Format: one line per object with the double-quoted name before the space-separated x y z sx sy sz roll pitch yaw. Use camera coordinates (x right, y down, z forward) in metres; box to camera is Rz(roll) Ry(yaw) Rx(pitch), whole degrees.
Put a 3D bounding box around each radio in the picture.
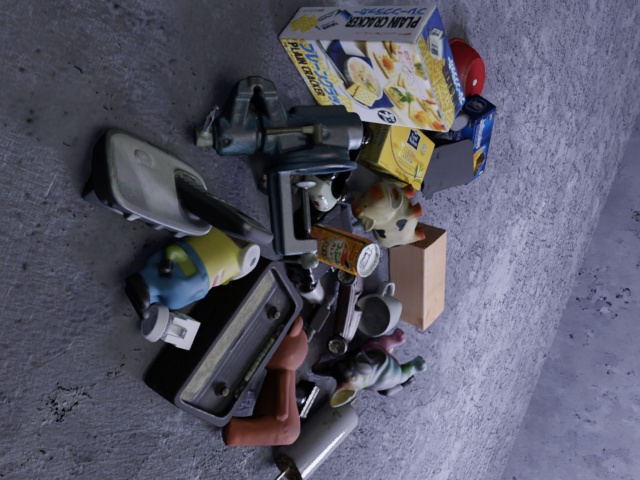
"radio" -0.126 0.140 0.766 0.229 0.073 0.131 -55 141 -19

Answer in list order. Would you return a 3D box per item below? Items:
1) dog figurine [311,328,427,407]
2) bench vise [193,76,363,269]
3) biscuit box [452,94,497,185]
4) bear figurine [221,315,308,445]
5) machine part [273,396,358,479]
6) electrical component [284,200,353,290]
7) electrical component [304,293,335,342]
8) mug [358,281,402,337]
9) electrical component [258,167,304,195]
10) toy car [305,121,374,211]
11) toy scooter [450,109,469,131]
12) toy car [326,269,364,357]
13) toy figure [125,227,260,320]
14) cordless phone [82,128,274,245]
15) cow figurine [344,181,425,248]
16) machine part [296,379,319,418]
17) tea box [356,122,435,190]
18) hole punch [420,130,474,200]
"dog figurine" 0.085 0.264 1.066 0.219 0.108 0.191 -13 149 -30
"bench vise" -0.045 -0.081 0.681 0.223 0.129 0.240 -7 94 -31
"biscuit box" 0.319 -0.208 1.136 0.063 0.059 0.202 -34 148 -14
"bear figurine" -0.083 0.217 0.842 0.132 0.120 0.196 3 75 -12
"machine part" -0.005 0.379 1.028 0.243 0.079 0.079 -33 130 -38
"electrical component" -0.002 -0.003 0.875 0.134 0.058 0.114 -44 138 -30
"electrical component" -0.004 0.134 0.937 0.094 0.021 0.063 -59 -175 -4
"mug" 0.126 0.134 1.090 0.107 0.081 0.109 1 101 -63
"electrical component" -0.049 -0.107 0.781 0.078 0.045 0.102 28 86 -82
"toy car" 0.032 -0.139 0.844 0.202 0.056 0.073 -67 152 -23
"toy scooter" 0.175 -0.264 0.947 0.184 0.135 0.075 13 131 -36
"toy car" 0.052 0.118 0.979 0.089 0.053 0.202 -50 148 -73
"toy figure" -0.155 0.028 0.672 0.180 0.082 0.089 -26 95 -35
"cordless phone" -0.147 -0.040 0.565 0.146 0.184 0.088 27 89 -54
"cow figurine" 0.119 -0.047 0.974 0.127 0.085 0.194 -22 154 4
"machine part" -0.051 0.284 0.960 0.084 0.039 0.138 -60 145 0
"tea box" 0.132 -0.161 0.963 0.169 0.068 0.098 17 92 -53
"hole punch" 0.244 -0.168 1.100 0.116 0.092 0.142 -17 133 -4
